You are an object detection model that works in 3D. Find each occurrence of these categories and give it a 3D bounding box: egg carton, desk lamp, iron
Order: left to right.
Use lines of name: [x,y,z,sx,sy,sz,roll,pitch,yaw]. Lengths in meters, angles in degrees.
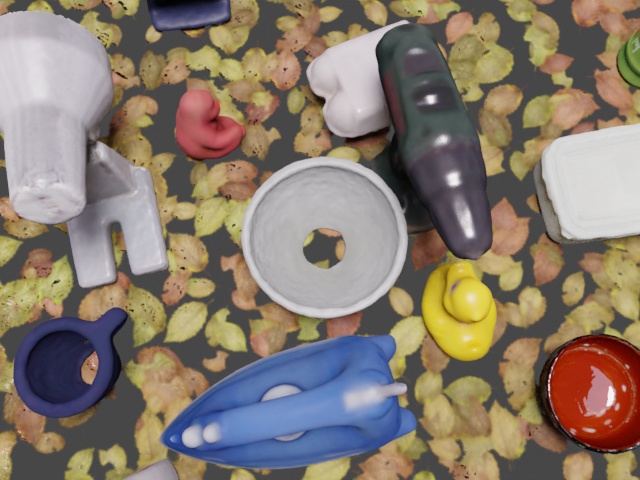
desk lamp: [-0.232,-0.075,0.549,0.118,0.213,0.203,-16,78,-3]
iron: [-0.039,0.163,0.532,0.258,0.141,0.118,-14,77,-3]
egg carton: [0.067,-0.179,0.646,0.150,0.069,0.107,-23,78,-5]

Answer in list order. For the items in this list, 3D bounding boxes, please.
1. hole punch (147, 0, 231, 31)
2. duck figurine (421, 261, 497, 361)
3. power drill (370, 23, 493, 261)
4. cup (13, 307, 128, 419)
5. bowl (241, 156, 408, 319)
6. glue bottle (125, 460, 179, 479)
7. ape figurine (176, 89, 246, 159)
hole punch: [-0.164,-0.312,0.665,0.108,0.091,0.101,-10,77,-2]
duck figurine: [0.148,0.070,0.581,0.077,0.086,0.104,-10,77,-2]
power drill: [0.100,-0.075,0.551,0.075,0.208,0.229,-12,77,-2]
cup: [-0.227,0.115,0.567,0.091,0.095,0.118,41,81,9]
bowl: [0.006,0.002,0.602,0.167,0.075,0.167,0,77,0]
glue bottle: [-0.180,0.234,0.500,0.078,0.173,0.037,-31,79,-6]
ape figurine: [-0.126,-0.132,0.624,0.076,0.092,0.078,-29,79,-6]
